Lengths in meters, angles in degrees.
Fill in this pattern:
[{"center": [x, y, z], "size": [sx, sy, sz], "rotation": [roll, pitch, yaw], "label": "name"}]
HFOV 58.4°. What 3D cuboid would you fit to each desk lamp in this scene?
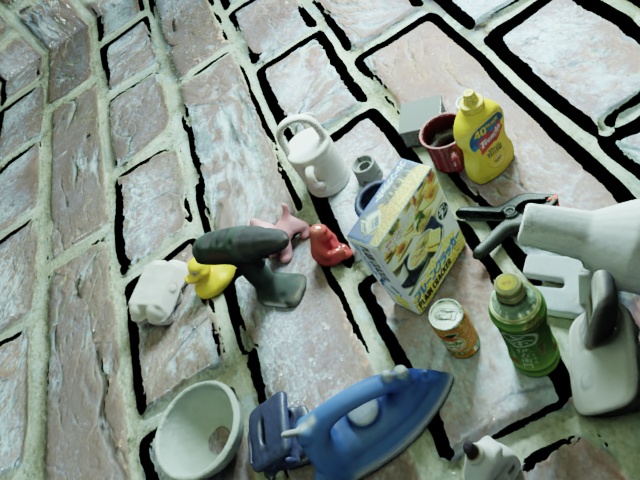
[{"center": [0.360, 0.027, 0.781], "size": [0.202, 0.214, 0.118], "rotation": [5, 60, 33], "label": "desk lamp"}]

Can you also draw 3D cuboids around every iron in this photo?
[{"center": [0.069, 0.245, 0.837], "size": [0.258, 0.142, 0.118], "rotation": [-35, 47, 3], "label": "iron"}]

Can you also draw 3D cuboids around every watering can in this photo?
[{"center": [-0.023, -0.188, 1.179], "size": [0.101, 0.195, 0.172], "rotation": [-34, 47, 4], "label": "watering can"}]

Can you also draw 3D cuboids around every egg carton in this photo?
[{"center": [-0.341, 0.112, 1.226], "size": [0.107, 0.070, 0.150], "rotation": [-2, 56, 29], "label": "egg carton"}]

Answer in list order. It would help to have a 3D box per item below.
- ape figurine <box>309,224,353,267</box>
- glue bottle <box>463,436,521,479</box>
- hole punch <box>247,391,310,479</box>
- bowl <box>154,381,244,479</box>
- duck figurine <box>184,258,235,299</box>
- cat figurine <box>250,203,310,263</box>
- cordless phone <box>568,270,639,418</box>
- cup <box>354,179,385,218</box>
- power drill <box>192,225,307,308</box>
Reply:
[{"center": [0.010, 0.004, 1.086], "size": [0.076, 0.092, 0.077], "rotation": [-20, 49, 16], "label": "ape figurine"}, {"center": [0.204, 0.279, 0.711], "size": [0.037, 0.174, 0.078], "rotation": [30, 75, 41], "label": "glue bottle"}, {"center": [-0.073, 0.310, 0.907], "size": [0.101, 0.091, 0.108], "rotation": [-23, 48, 14], "label": "hole punch"}, {"center": [-0.191, 0.331, 0.971], "size": [0.167, 0.075, 0.167], "rotation": [-16, 51, 20], "label": "bowl"}, {"center": [-0.234, 0.063, 1.188], "size": [0.104, 0.086, 0.077], "rotation": [-43, 47, -5], "label": "duck figurine"}, {"center": [-0.092, -0.015, 1.142], "size": [0.067, 0.118, 0.128], "rotation": [22, 70, 39], "label": "cat figurine"}, {"center": [0.356, 0.133, 0.723], "size": [0.094, 0.186, 0.147], "rotation": [-9, 53, 25], "label": "cordless phone"}, {"center": [0.114, -0.039, 1.056], "size": [0.091, 0.095, 0.118], "rotation": [19, 68, 39], "label": "cup"}, {"center": [-0.112, 0.043, 1.048], "size": [0.228, 0.209, 0.076], "rotation": [1, 58, 31], "label": "power drill"}]
